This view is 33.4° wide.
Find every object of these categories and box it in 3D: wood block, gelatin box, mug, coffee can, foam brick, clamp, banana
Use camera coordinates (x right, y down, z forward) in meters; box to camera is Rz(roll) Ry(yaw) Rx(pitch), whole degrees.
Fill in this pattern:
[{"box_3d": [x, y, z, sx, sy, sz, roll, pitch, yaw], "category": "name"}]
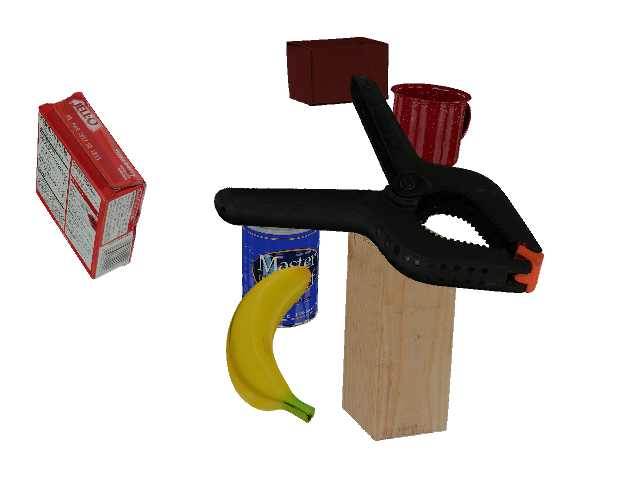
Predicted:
[{"box_3d": [0.083, 0.096, 1.137, 0.090, 0.206, 0.091, -4, 17, -21], "category": "wood block"}, {"box_3d": [-0.137, -0.031, 0.628, 0.030, 0.073, 0.089, -26, -22, -30], "category": "gelatin box"}, {"box_3d": [0.132, -0.134, 1.244, 0.117, 0.081, 0.093, -14, 28, -42], "category": "mug"}, {"box_3d": [-0.052, 0.028, 1.393, 0.103, 0.140, 0.103, 1, 25, -1], "category": "coffee can"}, {"box_3d": [0.015, -0.150, 0.946, 0.078, 0.051, 0.053, -8, 20, -23], "category": "foam brick"}, {"box_3d": [0.046, -0.021, 0.703, 0.210, 0.036, 0.164, 37, 59, 27], "category": "clamp"}, {"box_3d": [-0.042, 0.078, 0.869, 0.069, 0.037, 0.198, 17, 32, -12], "category": "banana"}]
